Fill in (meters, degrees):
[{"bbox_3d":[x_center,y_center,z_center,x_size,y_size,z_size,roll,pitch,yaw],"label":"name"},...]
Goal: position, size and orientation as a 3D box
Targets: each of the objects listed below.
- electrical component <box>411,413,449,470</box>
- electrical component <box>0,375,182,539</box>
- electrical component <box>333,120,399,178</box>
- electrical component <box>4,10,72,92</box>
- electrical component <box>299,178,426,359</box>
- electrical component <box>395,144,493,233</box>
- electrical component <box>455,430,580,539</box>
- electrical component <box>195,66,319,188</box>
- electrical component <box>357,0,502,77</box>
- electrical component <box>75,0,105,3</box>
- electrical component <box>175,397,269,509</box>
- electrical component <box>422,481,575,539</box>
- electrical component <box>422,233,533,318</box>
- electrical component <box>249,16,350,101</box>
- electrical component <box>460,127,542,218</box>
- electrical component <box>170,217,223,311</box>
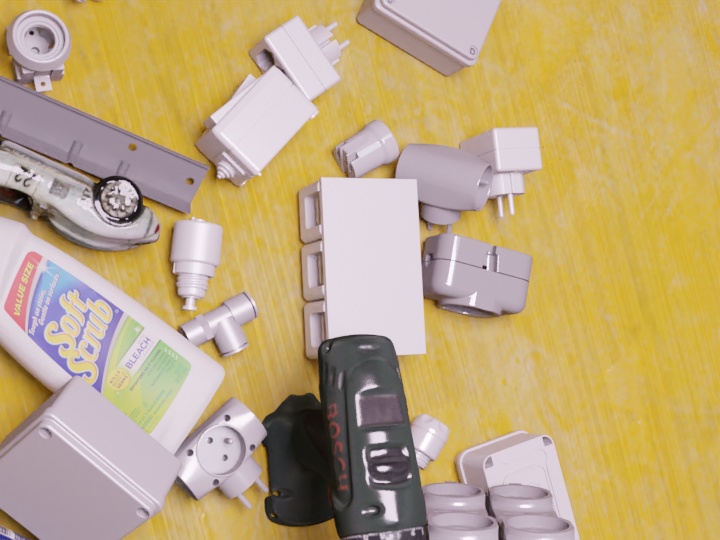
[{"bbox_3d":[0.052,0.159,0.946,0.035,0.035,0.061,35,75,-16],"label":"electrical component"},{"bbox_3d":[-0.208,0.150,0.793,0.109,0.109,0.056,44,32,-13],"label":"electrical component"},{"bbox_3d":[0.005,-0.105,0.950,0.046,0.040,0.040,-32,97,-17],"label":"electrical component"},{"bbox_3d":[-0.252,-0.174,0.838,0.048,0.055,0.066,-12,89,-23],"label":"electrical component"},{"bbox_3d":[0.000,0.000,0.924,0.089,0.062,0.150,-1,85,-23],"label":"electrical component"},{"bbox_3d":[0.074,-0.067,0.963,0.043,0.077,0.079,-47,147,-50],"label":"electrical component"},{"bbox_3d":[0.140,0.208,0.965,0.078,0.057,0.113,-15,91,-23],"label":"electrical component"},{"bbox_3d":[-0.094,-0.117,0.896,0.061,0.062,0.096,45,70,-13],"label":"electrical component"},{"bbox_3d":[0.069,-0.252,0.981,0.109,0.056,0.108,28,75,-18],"label":"electrical component"},{"bbox_3d":[-0.216,-0.255,0.868,0.043,0.043,0.081,18,78,-20],"label":"electrical component"},{"bbox_3d":[-0.106,0.158,0.873,0.077,0.044,0.079,-43,102,-21],"label":"electrical component"},{"bbox_3d":[0.102,0.211,0.830,0.105,0.186,0.060,2,92,1],"label":"electrical component"},{"bbox_3d":[0.103,0.008,0.971,0.095,0.054,0.059,14,79,-21],"label":"electrical component"},{"bbox_3d":[-0.043,-0.187,0.933,0.077,0.047,0.065,-39,100,-21],"label":"electrical component"},{"bbox_3d":[0.131,-0.086,0.986,0.047,0.066,0.076,-5,87,-23],"label":"electrical component"},{"bbox_3d":[-0.135,-0.006,0.879,0.040,0.040,0.078,8,82,-22],"label":"electrical component"}]
